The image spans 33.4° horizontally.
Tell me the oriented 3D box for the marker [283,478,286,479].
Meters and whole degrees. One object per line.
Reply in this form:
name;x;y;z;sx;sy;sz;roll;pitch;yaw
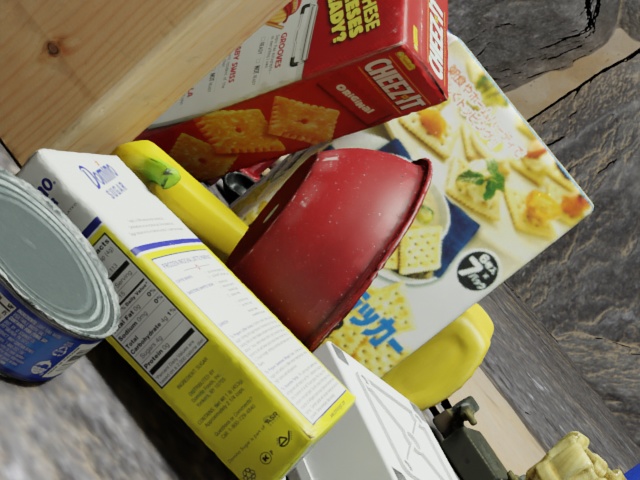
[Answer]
marker;-0.019;0.134;0.467;0.020;0.020;0.121;46;12;-25

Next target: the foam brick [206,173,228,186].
foam brick;-0.089;-0.090;0.835;0.051;0.053;0.078;44;12;-35

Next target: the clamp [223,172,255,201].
clamp;-0.005;0.001;0.833;0.039;0.120;0.171;-36;110;-40

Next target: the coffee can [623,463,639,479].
coffee can;0.234;0.243;0.817;0.102;0.140;0.103;49;11;-13

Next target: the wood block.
wood block;-0.089;-0.134;0.565;0.091;0.206;0.090;52;11;5

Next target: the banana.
banana;-0.081;-0.018;0.639;0.070;0.037;0.197;44;-1;21

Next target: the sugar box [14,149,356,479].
sugar box;-0.065;0.033;0.497;0.176;0.048;0.093;43;10;8

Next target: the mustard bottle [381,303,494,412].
mustard bottle;0.098;0.091;0.885;0.058;0.096;0.191;52;11;6

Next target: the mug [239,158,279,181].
mug;-0.047;-0.105;0.974;0.117;0.081;0.093;45;12;-28

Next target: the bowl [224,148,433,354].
bowl;-0.008;0.003;0.599;0.055;0.162;0.162;38;13;-9

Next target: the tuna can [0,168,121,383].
tuna can;-0.119;0.013;0.415;0.086;0.034;0.086;48;11;-13

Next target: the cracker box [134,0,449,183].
cracker box;-0.021;-0.141;0.720;0.072;0.214;0.164;41;44;-46
